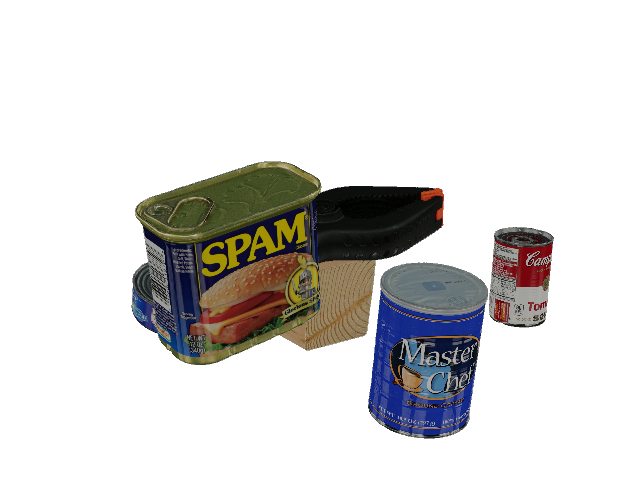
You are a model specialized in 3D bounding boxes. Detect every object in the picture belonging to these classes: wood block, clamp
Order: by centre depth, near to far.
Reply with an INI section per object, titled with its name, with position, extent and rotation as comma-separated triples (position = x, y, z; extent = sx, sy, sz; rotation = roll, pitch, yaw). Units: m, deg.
[clamp]
position = -0.008, -0.012, 0.801
extent = 0.209, 0.036, 0.165
rotation = -14, 29, -25
[wood block]
position = -0.046, 0.037, 1.174
extent = 0.090, 0.090, 0.206
rotation = -10, 24, -40

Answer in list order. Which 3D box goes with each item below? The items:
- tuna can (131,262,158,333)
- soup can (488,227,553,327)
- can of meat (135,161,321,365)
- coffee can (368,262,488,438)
[tuna can]
position = -0.133, 0.052, 0.994
extent = 0.086, 0.034, 0.086
rotation = 7, 31, -5
[soup can]
position = 0.233, 0.043, 1.245
extent = 0.068, 0.102, 0.068
rotation = 1, 17, -1
[can of meat]
position = -0.048, 0.012, 0.603
extent = 0.101, 0.084, 0.058
rotation = -21, 33, -31
[coffee can]
position = 0.103, 0.106, 1.040
extent = 0.103, 0.140, 0.103
rotation = 4, 23, -2
